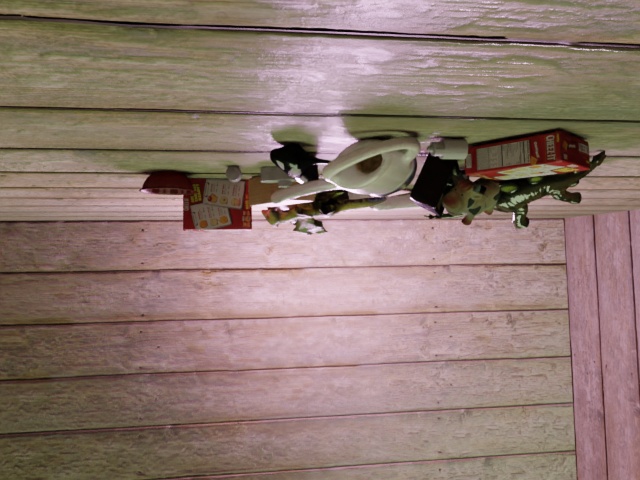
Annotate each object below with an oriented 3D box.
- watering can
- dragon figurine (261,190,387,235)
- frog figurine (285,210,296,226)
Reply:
[{"bbox_3d":[0.075,-0.145,1.148,0.344,0.105,0.224,-21,-14,30],"label":"watering can"},{"bbox_3d":[0.005,-0.090,1.781,0.410,0.124,0.238,3,-26,-14],"label":"dragon figurine"},{"bbox_3d":[-0.084,-0.145,2.019,0.138,0.120,0.162,14,40,27],"label":"frog figurine"}]
